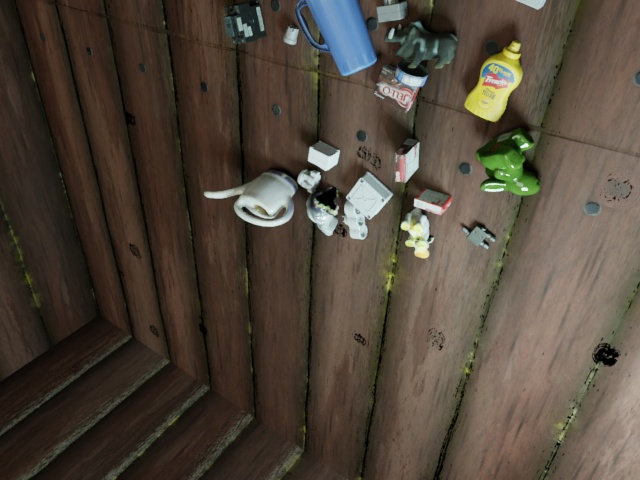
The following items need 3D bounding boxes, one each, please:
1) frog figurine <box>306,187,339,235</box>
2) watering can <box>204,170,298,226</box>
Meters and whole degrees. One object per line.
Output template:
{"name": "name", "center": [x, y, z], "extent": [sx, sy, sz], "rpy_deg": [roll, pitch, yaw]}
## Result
{"name": "frog figurine", "center": [0.005, -0.088, 1.756], "extent": [0.156, 0.123, 0.140], "rpy_deg": [109, 146, -51]}
{"name": "watering can", "center": [-0.227, -0.165, 1.818], "extent": [0.350, 0.228, 0.101], "rpy_deg": [25, 148, 25]}
